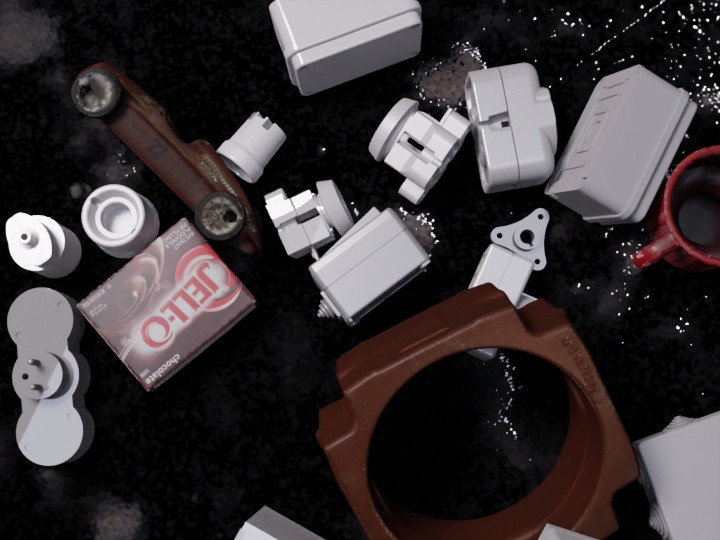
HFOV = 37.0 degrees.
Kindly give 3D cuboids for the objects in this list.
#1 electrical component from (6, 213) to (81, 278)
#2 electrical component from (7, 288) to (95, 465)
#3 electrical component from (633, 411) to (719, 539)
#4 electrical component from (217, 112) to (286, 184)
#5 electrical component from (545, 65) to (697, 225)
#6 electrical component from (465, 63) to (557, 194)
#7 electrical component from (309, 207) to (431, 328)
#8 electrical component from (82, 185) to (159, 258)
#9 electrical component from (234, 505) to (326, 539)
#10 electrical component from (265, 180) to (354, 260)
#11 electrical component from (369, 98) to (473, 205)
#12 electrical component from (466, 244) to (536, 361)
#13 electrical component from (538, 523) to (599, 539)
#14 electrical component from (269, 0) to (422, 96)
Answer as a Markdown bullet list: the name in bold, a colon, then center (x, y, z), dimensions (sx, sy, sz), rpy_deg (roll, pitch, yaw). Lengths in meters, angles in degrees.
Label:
- **electrical component**: center (-0.251, -0.020, 0.844), dimensions (0.043, 0.081, 0.043), rpy_deg (0, 83, 0)
- **electrical component**: center (-0.244, 0.082, 0.835), dimensions (0.052, 0.073, 0.138), rpy_deg (-7, 83, 0)
- **electrical component**: center (0.266, 0.161, 0.834), dimensions (0.100, 0.048, 0.099), rpy_deg (-19, 83, -2)
- **electrical component**: center (-0.087, -0.100, 0.875), dimensions (0.040, 0.040, 0.046), rpy_deg (37, 79, 5)
- **electrical component**: center (0.206, -0.096, 0.849), dimensions (0.057, 0.078, 0.113), rpy_deg (29, 84, -12)
- **electrical component**: center (0.123, -0.115, 0.867), dimensions (0.059, 0.053, 0.095), rpy_deg (-10, 83, -1)
- **electrical component**: center (0.000, 0.000, 0.850), dimensions (0.096, 0.061, 0.061), rpy_deg (-37, 84, -4)
- **electrical component**: center (-0.193, -0.040, 0.864), dimensions (0.055, 0.047, 0.055), rpy_deg (0, 83, 0)
- **electrical component**: center (-0.052, 0.224, 0.777), dimensions (0.089, 0.150, 0.061), rpy_deg (29, 83, 4)
- **electrical component**: center (-0.038, -0.042, 0.864), dimensions (0.055, 0.048, 0.066), rpy_deg (-25, 83, 5)
- **electrical component**: center (0.045, -0.101, 0.863), dimensions (0.057, 0.058, 0.078), rpy_deg (36, 102, 7)
- **electrical component**: center (0.120, 0.034, 0.852), dimensions (0.076, 0.047, 0.083), rpy_deg (24, 84, 3)
- **electrical component**: center (0.200, 0.267, 0.771), dimensions (0.186, 0.060, 0.105), rpy_deg (20, 105, -15)
- **electrical component**: center (-0.010, -0.193, 0.867), dimensions (0.113, 0.078, 0.057), rpy_deg (-21, 80, -2)
